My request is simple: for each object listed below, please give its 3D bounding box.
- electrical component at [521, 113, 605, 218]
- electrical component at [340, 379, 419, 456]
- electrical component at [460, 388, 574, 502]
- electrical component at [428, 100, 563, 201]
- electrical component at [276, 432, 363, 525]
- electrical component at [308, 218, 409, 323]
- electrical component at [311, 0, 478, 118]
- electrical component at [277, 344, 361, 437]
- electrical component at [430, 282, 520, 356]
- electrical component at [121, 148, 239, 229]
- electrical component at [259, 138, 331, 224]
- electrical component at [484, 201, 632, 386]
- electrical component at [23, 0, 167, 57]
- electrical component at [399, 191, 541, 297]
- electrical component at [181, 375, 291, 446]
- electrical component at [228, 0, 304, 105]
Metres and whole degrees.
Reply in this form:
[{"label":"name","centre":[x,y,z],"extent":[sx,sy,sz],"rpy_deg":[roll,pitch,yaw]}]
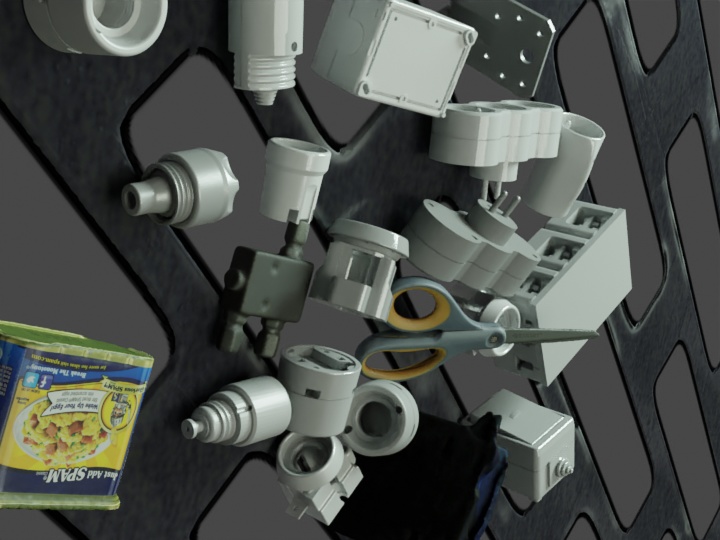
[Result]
[{"label":"electrical component","centre":[0.172,-0.095,0.910],"extent":[0.079,0.043,0.077],"rpy_deg":[-65,176,-59]},{"label":"electrical component","centre":[0.012,0.106,0.766],"extent":[0.047,0.055,0.055],"rpy_deg":[30,78,-80]},{"label":"electrical component","centre":[0.141,0.149,0.926],"extent":[0.062,0.096,0.061],"rpy_deg":[-29,124,-42]},{"label":"electrical component","centre":[0.104,-0.089,0.827],"extent":[0.138,0.052,0.073],"rpy_deg":[-13,114,-49]},{"label":"electrical component","centre":[-0.031,0.141,0.754],"extent":[0.066,0.048,0.055],"rpy_deg":[-51,145,-25]},{"label":"electrical component","centre":[0.000,0.000,0.724],"extent":[0.078,0.058,0.057],"rpy_deg":[60,47,-83]},{"label":"electrical component","centre":[0.024,-0.142,0.695],"extent":[0.096,0.061,0.061],"rpy_deg":[7,111,-42]},{"label":"electrical component","centre":[-0.031,0.081,0.725],"extent":[0.055,0.055,0.047],"rpy_deg":[-4,110,-50]},{"label":"electrical component","centre":[0.094,0.042,0.861],"extent":[0.066,0.055,0.048],"rpy_deg":[-44,134,-32]},{"label":"electrical component","centre":[-0.102,-0.044,0.598],"extent":[0.062,0.043,0.043],"rpy_deg":[-17,116,-45]},{"label":"electrical component","centre":[-0.042,-0.056,0.672],"extent":[0.040,0.040,0.046],"rpy_deg":[-5,114,-50]},{"label":"electrical component","centre":[0.172,0.016,0.943],"extent":[0.150,0.062,0.089],"rpy_deg":[-41,132,-34]},{"label":"electrical component","centre":[-0.129,-0.132,0.529],"extent":[0.055,0.047,0.055],"rpy_deg":[-22,120,-45]},{"label":"electrical component","centre":[0.094,-0.028,0.815],"extent":[0.138,0.052,0.073],"rpy_deg":[13,119,-50]},{"label":"electrical component","centre":[-0.079,0.092,0.679],"extent":[0.078,0.040,0.040],"rpy_deg":[-10,111,-49]},{"label":"electrical component","centre":[-0.055,-0.136,0.622],"extent":[0.043,0.043,0.081],"rpy_deg":[-18,117,-47]}]
